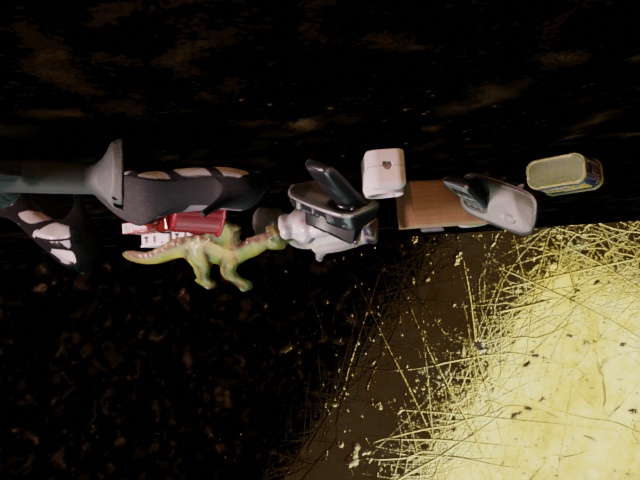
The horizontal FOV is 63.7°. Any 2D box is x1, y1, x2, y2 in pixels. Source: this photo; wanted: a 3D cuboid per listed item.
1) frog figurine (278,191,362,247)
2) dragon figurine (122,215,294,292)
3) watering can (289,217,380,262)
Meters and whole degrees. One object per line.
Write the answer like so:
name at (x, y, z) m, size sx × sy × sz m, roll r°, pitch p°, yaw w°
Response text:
frog figurine at (0.003, -0.050, 0.984) m, size 0.159 × 0.120 × 0.141 m, roll 9°, pitch 38°, yaw 0°
dragon figurine at (-0.260, -0.004, 1.154) m, size 0.410 × 0.125 × 0.237 m, roll 6°, pitch -44°, yaw -2°
watering can at (0.041, -0.014, 1.286) m, size 0.224 × 0.105 × 0.343 m, roll -12°, pitch -17°, yaw 10°
